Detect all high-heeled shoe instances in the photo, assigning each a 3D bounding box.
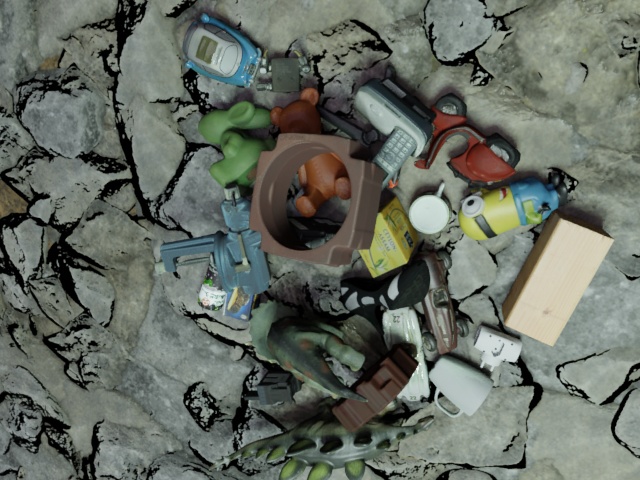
[{"bbox_3d":[0.111,0.071,0.975,0.145,0.086,0.248,58,144,27],"label":"high-heeled shoe"}]

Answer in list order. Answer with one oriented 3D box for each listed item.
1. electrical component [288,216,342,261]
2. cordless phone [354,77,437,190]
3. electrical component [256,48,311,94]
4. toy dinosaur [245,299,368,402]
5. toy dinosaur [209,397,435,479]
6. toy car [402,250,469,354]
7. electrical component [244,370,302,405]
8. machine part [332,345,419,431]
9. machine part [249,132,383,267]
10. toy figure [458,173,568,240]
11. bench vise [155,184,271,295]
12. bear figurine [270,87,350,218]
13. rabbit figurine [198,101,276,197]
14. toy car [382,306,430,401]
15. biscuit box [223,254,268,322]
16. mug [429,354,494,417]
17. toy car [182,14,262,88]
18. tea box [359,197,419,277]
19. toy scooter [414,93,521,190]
[{"bbox_3d":[-0.002,-0.003,1.007,0.134,0.115,0.058,2,109,-25],"label":"electrical component"},{"bbox_3d":[0.099,-0.173,0.932,0.146,0.089,0.184,41,127,5],"label":"cordless phone"},{"bbox_3d":[-0.067,-0.310,0.992,0.102,0.045,0.078,5,105,0],"label":"electrical component"},{"bbox_3d":[-0.038,0.194,0.985,0.192,0.405,0.131,21,82,-9],"label":"toy dinosaur"},{"bbox_3d":[0.002,0.402,1.072,0.472,0.198,0.105,-18,93,24],"label":"toy dinosaur"},{"bbox_3d":[0.219,0.116,0.998,0.089,0.053,0.202,-18,97,-19],"label":"toy car"},{"bbox_3d":[-0.105,0.315,1.151,0.119,0.075,0.047,-3,103,20],"label":"electrical component"},{"bbox_3d":[0.099,0.265,0.974,0.056,0.179,0.179,46,111,9],"label":"machine part"},{"bbox_3d":[-0.007,-0.065,0.867,0.202,0.087,0.200,10,92,32],"label":"machine part"},{"bbox_3d":[0.329,-0.055,0.927,0.180,0.082,0.089,-14,97,17],"label":"toy figure"},{"bbox_3d":[-0.194,0.011,0.994,0.241,0.129,0.223,-10,127,2],"label":"bench vise"},{"bbox_3d":[-0.015,-0.161,0.968,0.120,0.132,0.195,-21,111,22],"label":"bear figurine"},{"bbox_3d":[-0.165,-0.193,1.024,0.159,0.121,0.170,-46,73,17],"label":"rabbit figurine"},{"bbox_3d":[0.169,0.223,1.054,0.074,0.056,0.201,-7,101,18],"label":"toy car"},{"bbox_3d":[-0.149,0.063,1.106,0.059,0.063,0.202,14,107,11],"label":"biscuit box"},{"bbox_3d":[0.260,0.279,1.033,0.107,0.081,0.109,38,113,15],"label":"mug"},{"bbox_3d":[-0.195,-0.347,0.999,0.162,0.103,0.109,32,111,9],"label":"toy car"},{"bbox_3d":[0.117,-0.010,0.952,0.068,0.169,0.098,-28,96,21],"label":"tea box"},{"bbox_3d":[0.243,-0.150,0.932,0.184,0.075,0.135,43,111,6],"label":"toy scooter"}]
